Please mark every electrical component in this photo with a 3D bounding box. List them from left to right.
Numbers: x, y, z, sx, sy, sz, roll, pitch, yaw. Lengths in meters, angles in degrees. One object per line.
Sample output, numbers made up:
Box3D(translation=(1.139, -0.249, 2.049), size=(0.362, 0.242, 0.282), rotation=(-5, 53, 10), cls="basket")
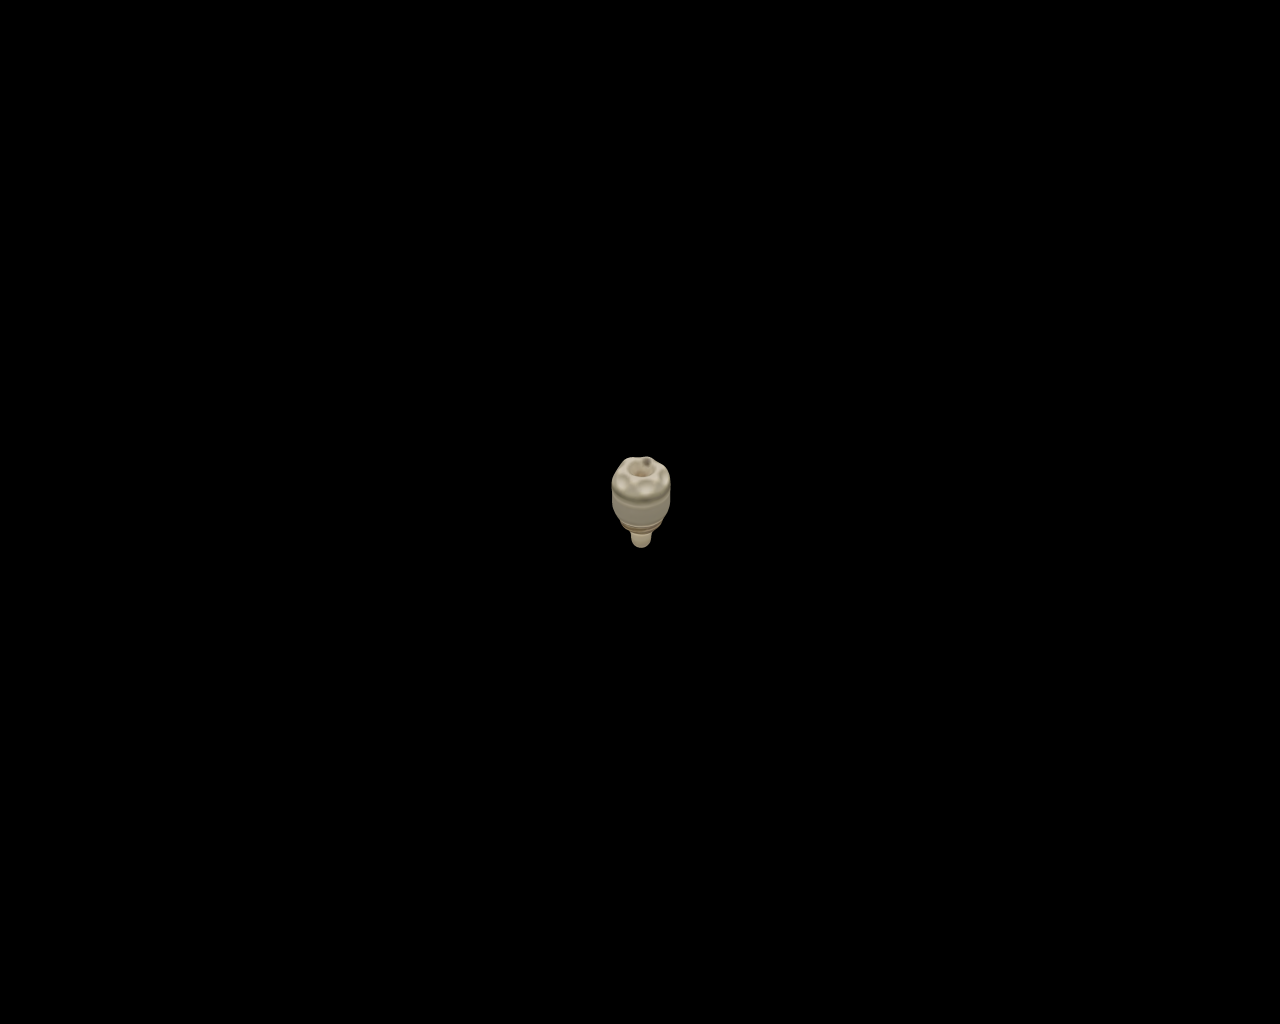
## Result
Box3D(translation=(0.001, -0.003, 0.650), size=(0.035, 0.061, 0.035), rotation=(0, 39, 0), cls="electrical component")
